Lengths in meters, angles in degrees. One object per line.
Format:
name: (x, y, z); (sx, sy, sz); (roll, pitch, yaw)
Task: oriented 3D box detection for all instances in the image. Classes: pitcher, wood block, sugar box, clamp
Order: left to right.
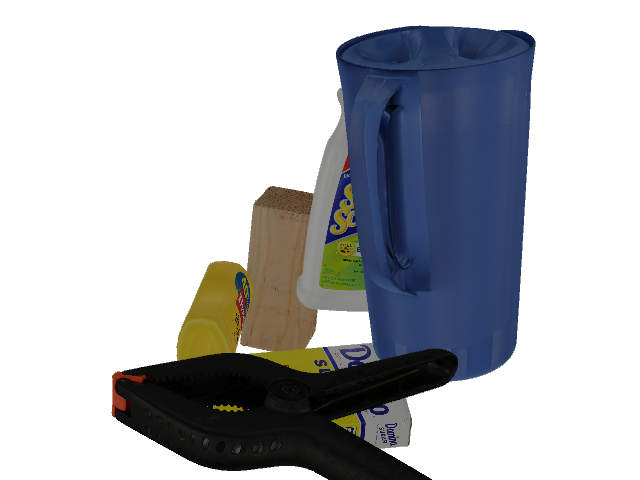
wood block: (-0.048, 0.041, 1.459); (0.090, 0.206, 0.090); (11, 22, 10)
clamp: (-0.012, 0.096, 0.614); (0.210, 0.036, 0.164); (9, 24, 7)
sugar box: (-0.016, 0.139, 0.922); (0.176, 0.048, 0.093); (-7, 42, -5)
pitcher: (0.079, -0.023, 0.752); (0.149, 0.243, 0.145); (-10, 23, -12)

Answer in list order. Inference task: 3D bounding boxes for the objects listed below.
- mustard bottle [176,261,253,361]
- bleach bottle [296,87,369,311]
mustard bottle: (-0.110, 0.078, 1.169); (0.058, 0.096, 0.191); (1, 28, 6)
bleach bottle: (0.035, -0.056, 1.030); (0.102, 0.251, 0.068); (2, 23, -5)
